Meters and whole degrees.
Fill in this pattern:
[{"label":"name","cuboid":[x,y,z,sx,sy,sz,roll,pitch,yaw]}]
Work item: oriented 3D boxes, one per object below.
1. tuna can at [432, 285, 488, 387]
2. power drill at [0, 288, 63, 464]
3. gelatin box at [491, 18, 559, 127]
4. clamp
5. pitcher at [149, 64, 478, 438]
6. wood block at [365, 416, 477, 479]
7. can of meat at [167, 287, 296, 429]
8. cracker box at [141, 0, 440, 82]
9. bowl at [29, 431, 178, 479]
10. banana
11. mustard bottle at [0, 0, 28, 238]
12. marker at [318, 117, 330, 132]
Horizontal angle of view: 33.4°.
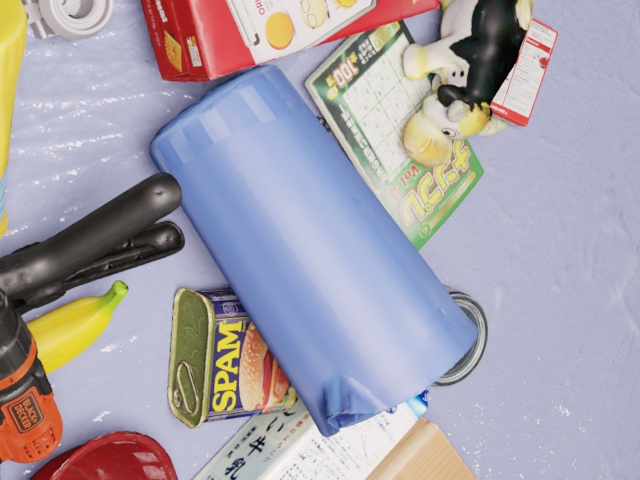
[{"label":"tuna can","cuboid":[0.103,0.083,0.921,0.086,0.034,0.086,-8,105,-30]},{"label":"power drill","cuboid":[-0.245,0.110,0.613,0.187,0.057,0.184,-32,144,-21]},{"label":"gelatin box","cuboid":[0.154,-0.149,0.900,0.073,0.030,0.089,18,91,-32]},{"label":"clamp","cuboid":[-0.176,0.018,0.679,0.209,0.165,0.036,-24,82,-17]},{"label":"pitcher","cuboid":[-0.005,0.001,0.749,0.145,0.149,0.243,-35,94,-10]},{"label":"wood block","cuboid":[0.023,0.239,0.875,0.206,0.090,0.090,-44,119,-15]},{"label":"can of meat","cuboid":[-0.063,0.085,0.805,0.083,0.058,0.102,-2,103,-34]},{"label":"cracker box","cuboid":[-0.027,-0.213,0.725,0.213,0.072,0.164,-24,109,-35]},{"label":"bowl","cuboid":[-0.170,0.208,0.748,0.161,0.055,0.162,-18,112,-55]},{"label":"banana","cuboid":[-0.219,0.078,0.705,0.197,0.037,0.070,-25,149,-18]},{"label":"mustard bottle","cuboid":[-0.214,-0.053,0.645,0.058,0.096,0.192,2,126,-20]},{"label":"marker","cuboid":[-0.017,-0.036,0.826,0.020,0.020,0.121,16,93,-34]}]
